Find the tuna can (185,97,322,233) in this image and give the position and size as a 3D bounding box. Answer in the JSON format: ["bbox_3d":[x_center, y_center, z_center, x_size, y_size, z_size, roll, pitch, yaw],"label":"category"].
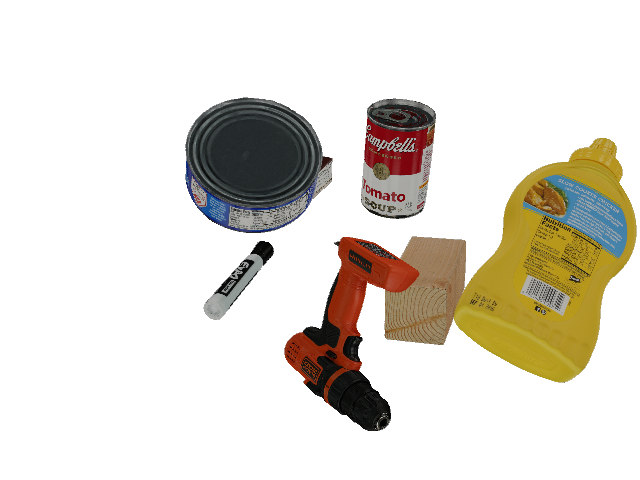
[{"bbox_3d":[-0.043,-0.048,0.679,0.086,0.086,0.034,0,-33,-8],"label":"tuna can"}]

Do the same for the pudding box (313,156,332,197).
[{"bbox_3d":[-0.048,-0.074,1.306,0.090,0.039,0.113,12,33,23],"label":"pudding box"}]

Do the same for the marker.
[{"bbox_3d":[-0.071,0.033,0.966,0.020,0.020,0.121,0,27,23],"label":"marker"}]

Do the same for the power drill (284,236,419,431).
[{"bbox_3d":[0.043,0.104,1.227,0.057,0.188,0.185,12,16,-42],"label":"power drill"}]

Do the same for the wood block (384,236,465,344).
[{"bbox_3d":[0.162,0.072,1.623,0.091,0.090,0.206,5,21,14],"label":"wood block"}]

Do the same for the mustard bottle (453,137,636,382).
[{"bbox_3d":[0.176,0.001,0.776,0.096,0.191,0.058,28,-26,4],"label":"mustard bottle"}]

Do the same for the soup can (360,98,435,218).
[{"bbox_3d":[0.076,-0.082,1.067,0.068,0.102,0.068,2,32,-2],"label":"soup can"}]
